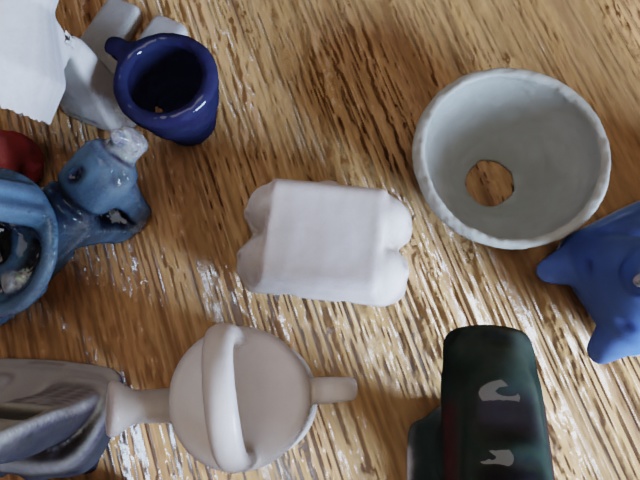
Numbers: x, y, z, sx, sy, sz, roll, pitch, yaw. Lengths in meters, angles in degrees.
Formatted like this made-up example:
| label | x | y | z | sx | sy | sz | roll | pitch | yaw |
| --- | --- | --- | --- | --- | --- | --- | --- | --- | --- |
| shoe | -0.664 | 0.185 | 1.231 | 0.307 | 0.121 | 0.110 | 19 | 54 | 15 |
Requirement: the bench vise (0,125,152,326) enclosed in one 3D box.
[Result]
| label | x | y | z | sx | sy | sz | roll | pitch | yaw |
| --- | --- | --- | --- | --- | --- | --- | --- | --- | --- |
| bench vise | -0.242 | -0.033 | 0.446 | 0.121 | 0.220 | 0.207 | 29 | 77 | 10 |

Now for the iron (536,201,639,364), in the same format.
| label | x | y | z | sx | sy | sz | roll | pitch | yaw |
| --- | --- | --- | --- | --- | --- | --- | --- | --- | --- |
| iron | 0.318 | -0.004 | 0.458 | 0.258 | 0.141 | 0.118 | -27 | 75 | -5 |

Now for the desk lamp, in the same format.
| label | x | y | z | sx | sy | sz | roll | pitch | yaw |
| --- | --- | --- | --- | --- | --- | --- | --- | --- | --- |
| desk lamp | -0.230 | -0.177 | 0.489 | 0.118 | 0.213 | 0.203 | 23 | 77 | 9 |

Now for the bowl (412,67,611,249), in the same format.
| label | x | y | z | sx | sy | sz | roll | pitch | yaw |
| --- | --- | --- | --- | --- | --- | --- | --- | --- | --- |
| bowl | 0.163 | -0.065 | 0.515 | 0.167 | 0.075 | 0.167 | -1 | 74 | 2 |

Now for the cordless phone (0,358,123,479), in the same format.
| label | x | y | z | sx | sy | sz | roll | pitch | yaw |
| --- | --- | --- | --- | --- | --- | --- | --- | --- | --- |
| cordless phone | -0.242 | 0.130 | 0.419 | 0.147 | 0.185 | 0.094 | 1 | 74 | 3 |

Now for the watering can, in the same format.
| label | x | y | z | sx | sy | sz | roll | pitch | yaw |
| --- | --- | --- | --- | --- | --- | --- | --- | --- | --- |
| watering can | -0.063 | 0.116 | 0.411 | 0.173 | 0.194 | 0.101 | -27 | 75 | -5 |

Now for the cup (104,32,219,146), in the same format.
| label | x | y | z | sx | sy | sz | roll | pitch | yaw |
| --- | --- | --- | --- | --- | --- | --- | --- | --- | --- |
| cup | -0.143 | -0.135 | 0.536 | 0.117 | 0.095 | 0.092 | 34 | 78 | 11 |

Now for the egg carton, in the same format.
| label | x | y | z | sx | sy | sz | roll | pitch | yaw |
| --- | --- | --- | --- | --- | --- | --- | --- | --- | --- |
| egg carton | 0.005 | 0.002 | 0.505 | 0.150 | 0.069 | 0.107 | 5 | 75 | 4 |

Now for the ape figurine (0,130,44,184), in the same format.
| label | x | y | z | sx | sy | sz | roll | pitch | yaw |
| --- | --- | --- | --- | --- | --- | --- | --- | --- | --- |
| ape figurine | -0.304 | -0.075 | 0.526 | 0.076 | 0.092 | 0.077 | -31 | 75 | -6 |

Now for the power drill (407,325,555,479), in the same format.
| label | x | y | z | sx | sy | sz | roll | pitch | yaw |
| --- | --- | --- | --- | --- | --- | --- | --- | --- | --- |
| power drill | 0.105 | 0.178 | 0.380 | 0.075 | 0.208 | 0.229 | 1 | 74 | 3 |
